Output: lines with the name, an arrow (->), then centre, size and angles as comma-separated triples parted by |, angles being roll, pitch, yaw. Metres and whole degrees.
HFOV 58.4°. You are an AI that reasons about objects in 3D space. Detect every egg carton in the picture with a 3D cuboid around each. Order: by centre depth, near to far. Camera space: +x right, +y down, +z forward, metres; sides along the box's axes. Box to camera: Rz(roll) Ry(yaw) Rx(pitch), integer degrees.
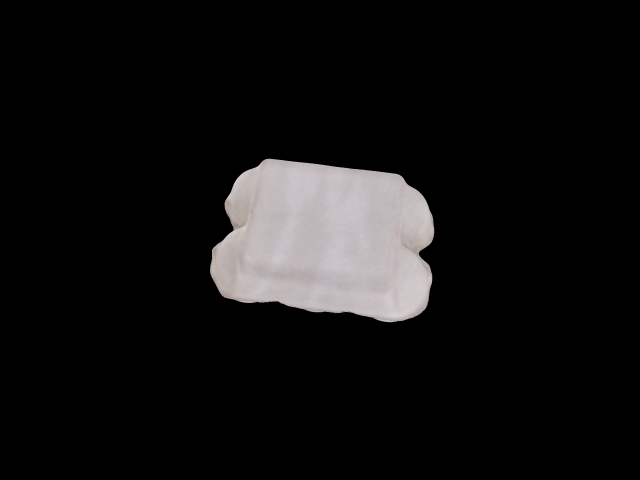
egg carton -> 0.004, 0.001, 0.400 | 0.150, 0.069, 0.107 | 6, 63, 3
